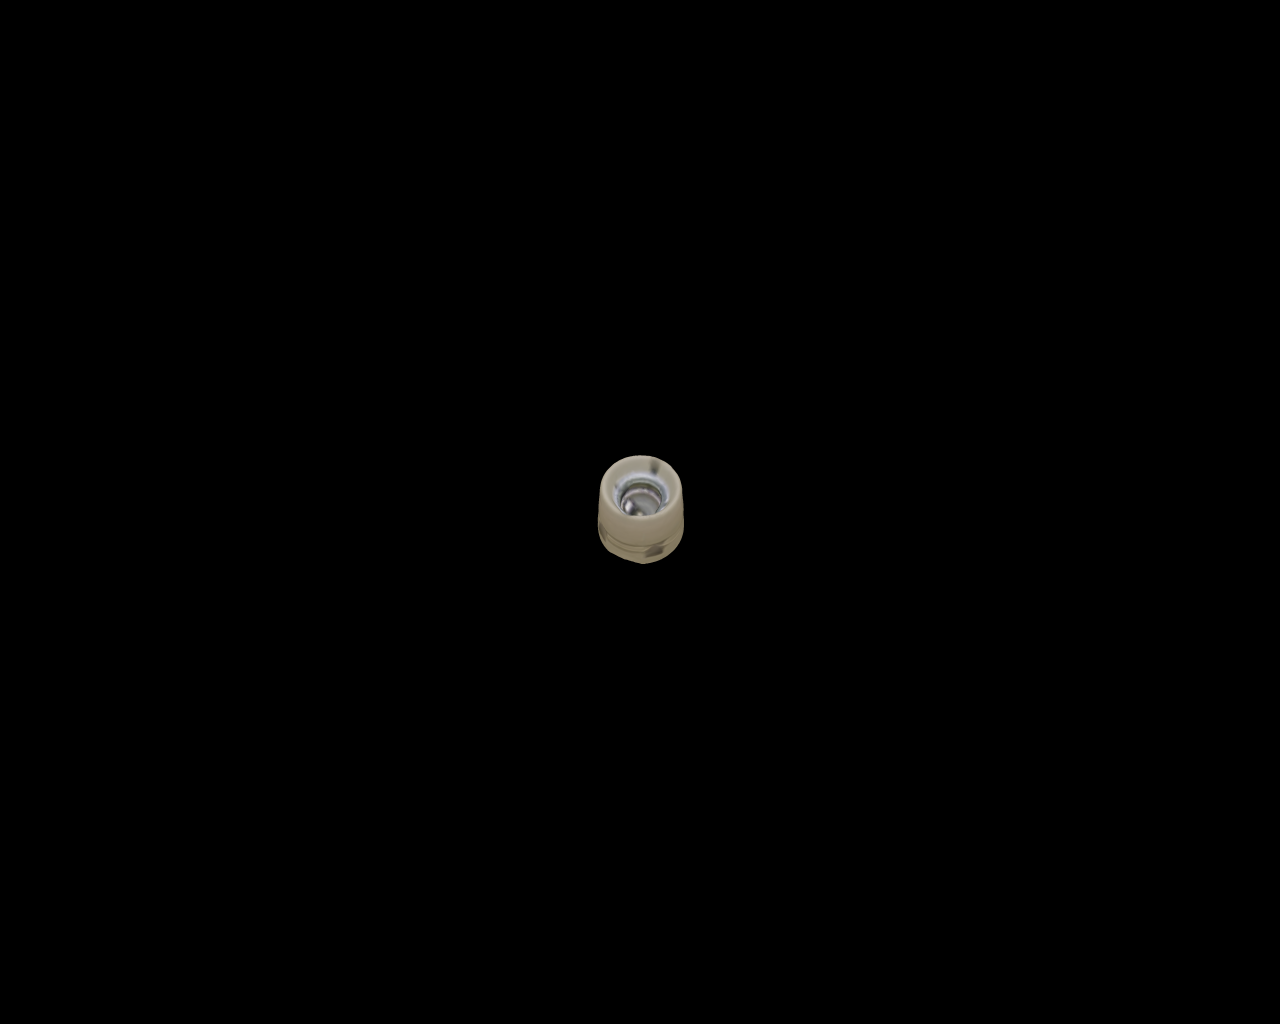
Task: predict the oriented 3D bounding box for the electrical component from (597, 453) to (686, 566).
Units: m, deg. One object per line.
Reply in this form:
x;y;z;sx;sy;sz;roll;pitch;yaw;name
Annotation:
0.001;-0.003;0.650;0.055;0.055;0.047;0;-34;0;electrical component
